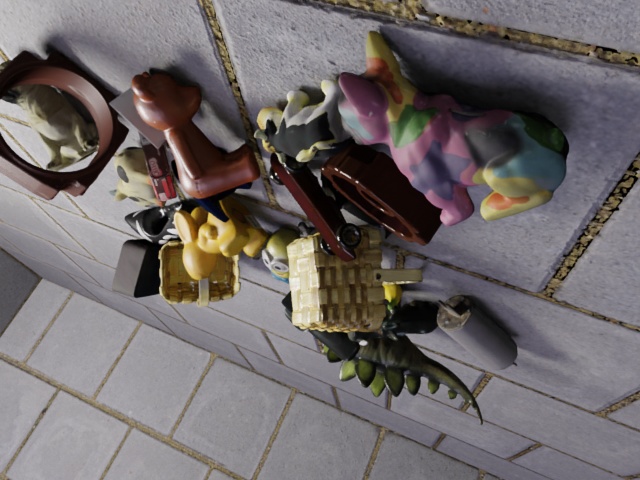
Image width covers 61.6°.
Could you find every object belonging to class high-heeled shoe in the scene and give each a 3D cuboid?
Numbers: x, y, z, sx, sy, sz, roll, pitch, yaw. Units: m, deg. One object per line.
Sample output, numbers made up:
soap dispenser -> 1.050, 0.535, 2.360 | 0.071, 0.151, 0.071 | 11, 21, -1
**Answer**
high-heeled shoe -> -0.370, -0.052, 1.218 | 0.249, 0.086, 0.145 | 7, 159, 17

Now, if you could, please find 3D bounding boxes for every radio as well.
radio -> -0.409, 0.065, 1.351 | 0.073, 0.131, 0.229 | 16, -173, 17

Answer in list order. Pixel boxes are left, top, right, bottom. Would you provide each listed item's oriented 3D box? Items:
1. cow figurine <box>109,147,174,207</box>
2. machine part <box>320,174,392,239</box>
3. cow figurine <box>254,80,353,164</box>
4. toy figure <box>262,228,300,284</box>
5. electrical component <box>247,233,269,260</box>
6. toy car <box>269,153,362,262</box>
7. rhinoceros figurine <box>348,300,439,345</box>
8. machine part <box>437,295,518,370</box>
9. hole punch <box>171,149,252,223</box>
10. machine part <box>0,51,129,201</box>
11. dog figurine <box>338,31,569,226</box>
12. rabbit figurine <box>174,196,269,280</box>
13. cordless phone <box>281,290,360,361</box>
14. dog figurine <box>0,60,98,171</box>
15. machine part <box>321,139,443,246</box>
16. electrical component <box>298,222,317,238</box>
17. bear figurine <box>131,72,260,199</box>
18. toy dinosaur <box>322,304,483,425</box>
cow figurine -> -0.364, -0.119, 1.078 | 0.127, 0.085, 0.195 | 20, 159, -1
machine part -> 0.058, -0.057, 0.822 | 0.139, 0.039, 0.084 | 32, 153, 11
cow figurine -> -0.027, -0.135, 0.680 | 0.167, 0.098, 0.068 | -1, 151, 47
toy figure -> -0.069, 0.038, 1.112 | 0.082, 0.089, 0.180 | 5, 161, 11
electrical component -> -0.137, 0.006, 1.163 | 0.078, 0.045, 0.102 | -9, 152, 6
toy car -> -0.005, -0.056, 0.810 | 0.202, 0.053, 0.089 | 53, 156, -3
rhinoceros figurine -> 0.144, 0.165, 1.055 | 0.190, 0.073, 0.112 | -5, -178, -13
machine part -> 0.302, 0.179, 1.025 | 0.243, 0.079, 0.079 | 38, 154, -29
hole punch -> -0.202, -0.099, 0.952 | 0.116, 0.092, 0.142 | 13, 157, 37
machine part -> -0.432, -0.182, 0.865 | 0.201, 0.201, 0.087 | 39, 151, -26
dog figurine -> 0.122, -0.120, 0.551 | 0.219, 0.108, 0.192 | 41, 152, -23
rabbit figurine -> -0.215, 0.000, 1.052 | 0.162, 0.173, 0.122 | 45, -157, 8
cordless phone -> 0.026, 0.148, 1.109 | 0.184, 0.146, 0.088 | 37, 171, 21
dog figurine -> -0.491, -0.234, 0.987 | 0.190, 0.121, 0.172 | 61, 166, -12
machine part -> 0.083, -0.063, 0.702 | 0.179, 0.056, 0.179 | 37, 179, 1
electrical component -> -0.002, -0.003, 1.025 | 0.063, 0.021, 0.093 | 5, 149, 40
bear figurine -> -0.183, -0.166, 0.790 | 0.120, 0.132, 0.195 | -120, 8, -72
toy dinosaur -> 0.138, 0.233, 1.156 | 0.472, 0.198, 0.105 | 20, 159, 19
